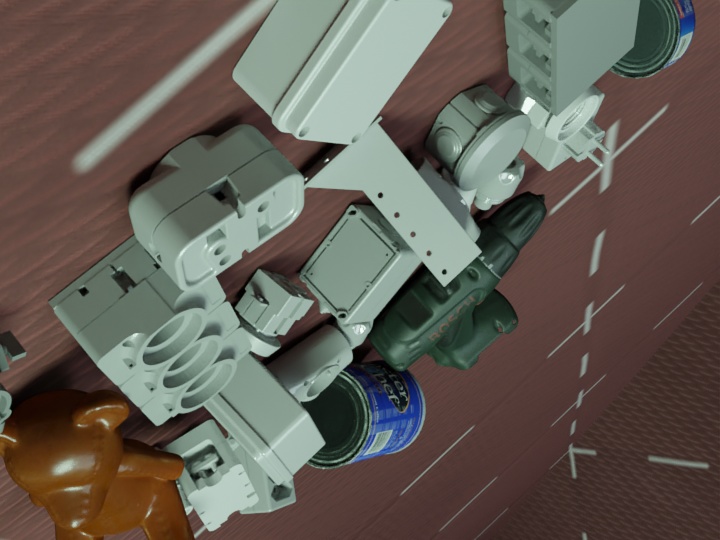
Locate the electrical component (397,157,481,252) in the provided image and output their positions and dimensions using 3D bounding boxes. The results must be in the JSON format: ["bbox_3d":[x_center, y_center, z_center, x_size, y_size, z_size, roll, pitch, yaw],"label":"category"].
[{"bbox_3d":[0.055,-0.052,0.892,0.044,0.077,0.079,-41,-163,-4],"label":"electrical component"}]

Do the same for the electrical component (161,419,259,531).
[{"bbox_3d":[-0.125,0.167,0.891,0.050,0.055,0.089,-31,150,-13],"label":"electrical component"}]

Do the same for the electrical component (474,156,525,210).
[{"bbox_3d":[0.124,-0.082,0.998,0.043,0.043,0.062,-30,157,-34],"label":"electrical component"}]

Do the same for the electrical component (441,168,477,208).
[{"bbox_3d":[0.083,-0.064,0.961,0.044,0.044,0.065,-30,151,-34],"label":"electrical component"}]

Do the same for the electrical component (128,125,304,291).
[{"bbox_3d":[-0.088,-0.041,0.650,0.095,0.059,0.053,-36,158,-20],"label":"electrical component"}]

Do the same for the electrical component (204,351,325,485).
[{"bbox_3d":[-0.088,0.112,0.882,0.056,0.109,0.108,-43,160,-11],"label":"electrical component"}]

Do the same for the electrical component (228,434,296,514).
[{"bbox_3d":[-0.112,0.195,1.062,0.076,0.083,0.047,-11,176,29],"label":"electrical component"}]

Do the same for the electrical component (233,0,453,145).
[{"bbox_3d":[-0.009,-0.133,0.625,0.113,0.057,0.078,-52,158,22],"label":"electrical component"}]

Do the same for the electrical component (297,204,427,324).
[{"bbox_3d":[0.000,0.000,0.895,0.096,0.061,0.061,-51,159,19],"label":"electrical component"}]

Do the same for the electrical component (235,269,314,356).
[{"bbox_3d":[-0.074,0.034,0.849,0.055,0.048,0.066,-54,159,7],"label":"electrical component"}]

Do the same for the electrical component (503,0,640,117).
[{"bbox_3d":[0.157,-0.196,0.809,0.089,0.061,0.150,-42,160,-5],"label":"electrical component"}]

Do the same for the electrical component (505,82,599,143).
[{"bbox_3d":[0.169,-0.148,0.932,0.058,0.057,0.078,-14,144,-54],"label":"electrical component"}]

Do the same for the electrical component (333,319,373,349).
[{"bbox_3d":[-0.011,0.060,1.032,0.035,0.035,0.061,-28,157,-36],"label":"electrical component"}]

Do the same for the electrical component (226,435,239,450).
[{"bbox_3d":[-0.097,0.141,0.997,0.066,0.048,0.055,-42,174,-11],"label":"electrical component"}]

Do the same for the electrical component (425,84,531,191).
[{"bbox_3d":[0.097,-0.108,0.883,0.080,0.051,0.080,-38,159,-17],"label":"electrical component"}]

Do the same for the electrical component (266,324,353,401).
[{"bbox_3d":[-0.052,0.099,1.017,0.077,0.044,0.079,-34,157,-28],"label":"electrical component"}]

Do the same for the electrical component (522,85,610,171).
[{"bbox_3d":[0.204,-0.128,1.011,0.047,0.075,0.083,-34,158,-26],"label":"electrical component"}]

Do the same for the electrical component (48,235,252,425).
[{"bbox_3d":[-0.133,0.042,0.726,0.089,0.061,0.150,-40,159,-12],"label":"electrical component"}]

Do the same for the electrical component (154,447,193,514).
[{"bbox_3d":[-0.171,0.189,0.942,0.043,0.062,0.043,-37,159,-17],"label":"electrical component"}]
